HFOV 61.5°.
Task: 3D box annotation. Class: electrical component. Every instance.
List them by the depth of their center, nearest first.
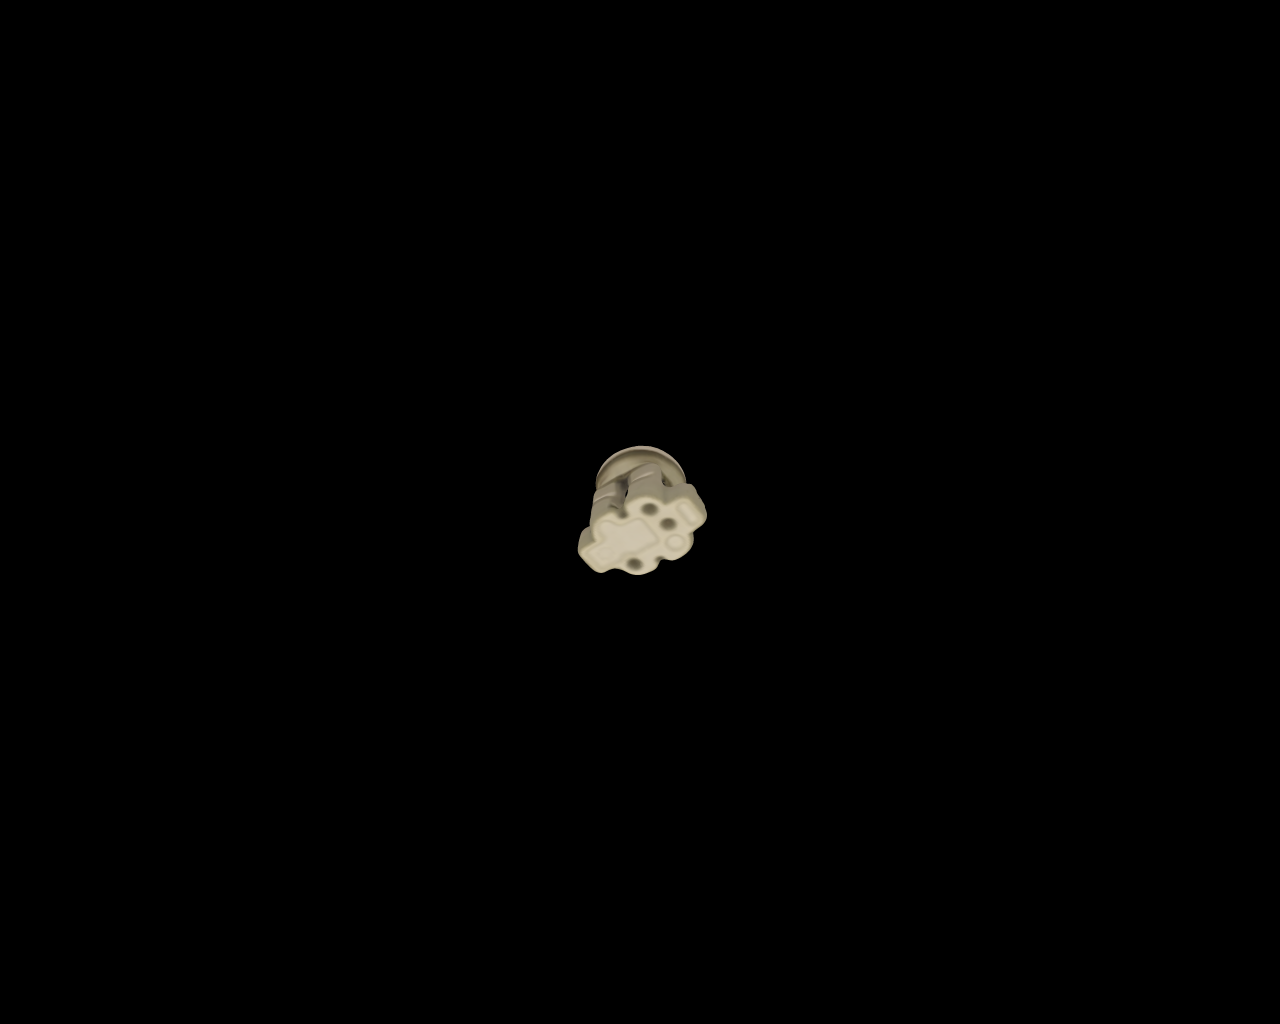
[{"bbox_3d":[0.001,-0.003,0.650,0.078,0.058,0.057,-27,33,19],"label":"electrical component"}]
